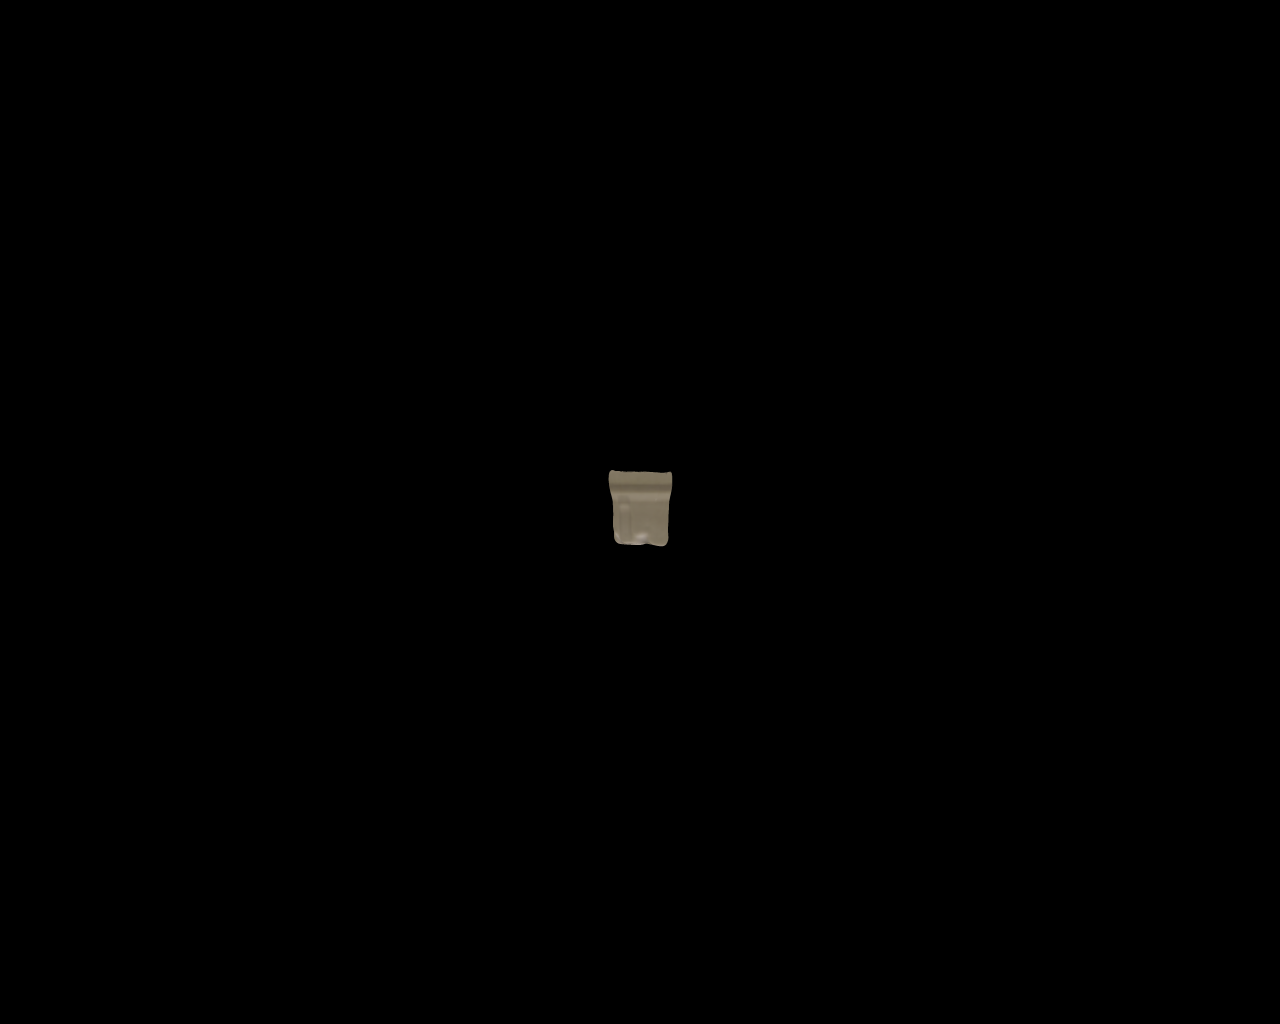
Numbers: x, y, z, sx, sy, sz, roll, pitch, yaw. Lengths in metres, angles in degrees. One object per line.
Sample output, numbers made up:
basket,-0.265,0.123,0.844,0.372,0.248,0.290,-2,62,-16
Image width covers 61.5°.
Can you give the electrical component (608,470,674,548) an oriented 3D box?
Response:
electrical component,0.001,-0.003,0.650,0.040,0.046,0.040,0,2,0
